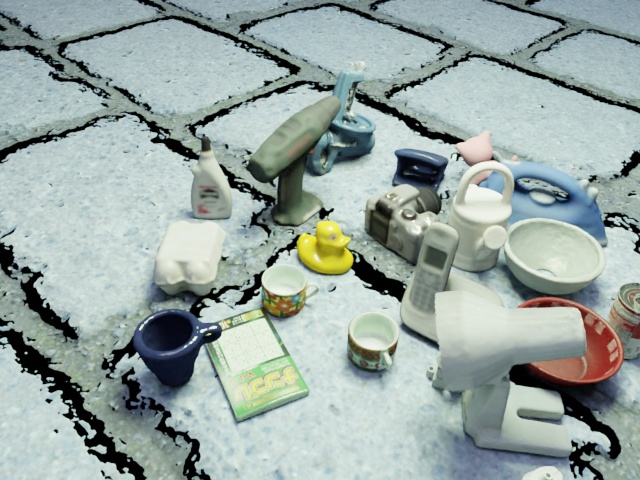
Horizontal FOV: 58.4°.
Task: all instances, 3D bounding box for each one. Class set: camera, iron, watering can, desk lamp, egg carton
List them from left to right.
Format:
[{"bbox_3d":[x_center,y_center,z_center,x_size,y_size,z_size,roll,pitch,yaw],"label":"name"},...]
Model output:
[{"bbox_3d":[-0.220,0.027,0.973,0.107,0.069,0.150,1,40,0],"label":"egg carton"},{"bbox_3d":[0.173,-0.049,1.056,0.137,0.101,0.142,-27,48,-30],"label":"camera"},{"bbox_3d":[0.278,-0.043,0.980,0.101,0.194,0.172,-14,42,-18],"label":"watering can"},{"bbox_3d":[0.232,0.160,0.720,0.203,0.214,0.118,6,40,4],"label":"desk lamp"},{"bbox_3d":[0.422,-0.079,1.070,0.257,0.141,0.119,16,42,17],"label":"iron"}]

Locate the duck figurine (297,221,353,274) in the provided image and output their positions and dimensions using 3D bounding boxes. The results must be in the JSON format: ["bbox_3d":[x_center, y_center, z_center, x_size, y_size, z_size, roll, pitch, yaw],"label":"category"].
[{"bbox_3d":[0.009,0.004,0.997,0.104,0.086,0.078,20,43,20],"label":"duck figurine"}]

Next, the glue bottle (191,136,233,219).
[{"bbox_3d":[-0.206,-0.116,1.064,0.078,0.173,0.037,-3,40,-5],"label":"glue bottle"}]

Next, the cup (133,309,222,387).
[{"bbox_3d":[-0.193,0.155,0.800,0.118,0.095,0.091,-9,41,-13],"label":"cup"}]

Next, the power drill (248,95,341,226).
[{"bbox_3d":[-0.040,-0.141,1.073,0.075,0.208,0.230,26,46,27],"label":"power drill"}]

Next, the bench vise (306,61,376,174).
[{"bbox_3d":[0.041,-0.253,1.201,0.121,0.220,0.208,27,46,27],"label":"bench vise"}]

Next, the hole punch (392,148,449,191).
[{"bbox_3d":[0.210,-0.162,1.200,0.108,0.091,0.101,17,42,18],"label":"hole punch"}]

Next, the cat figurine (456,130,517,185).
[{"bbox_3d":[0.346,-0.167,1.190,0.127,0.118,0.067,20,43,20],"label":"cat figurine"}]

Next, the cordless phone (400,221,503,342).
[{"bbox_3d":[0.201,0.069,0.850,0.147,0.185,0.094,22,44,22],"label":"cordless phone"}]

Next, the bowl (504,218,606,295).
[{"bbox_3d":[0.391,0.040,0.979,0.167,0.075,0.167,1,40,-1],"label":"bowl"}]
